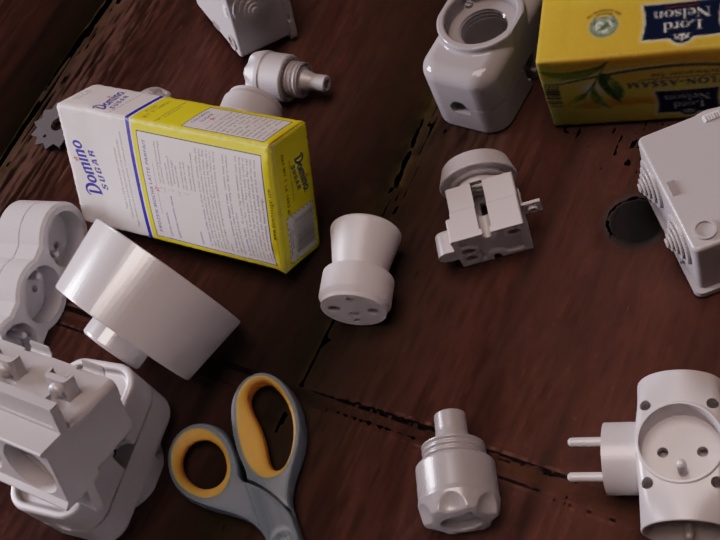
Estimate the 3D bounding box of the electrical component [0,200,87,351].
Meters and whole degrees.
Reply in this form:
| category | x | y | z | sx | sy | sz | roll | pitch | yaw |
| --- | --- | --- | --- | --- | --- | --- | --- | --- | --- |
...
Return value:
| category | x | y | z | sx | sy | sz | roll | pitch | yaw |
| --- | --- | --- | --- | --- | --- | --- | --- | --- | --- |
| electrical component | -0.247 | 0.015 | 0.738 | 0.074 | 0.052 | 0.138 | 3 | 62 | 23 |

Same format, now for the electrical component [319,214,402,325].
| category | x | y | z | sx | sy | sz | roll | pitch | yaw |
| --- | --- | --- | --- | --- | --- | --- | --- | --- | --- |
| electrical component | 0.000 | 0.000 | 0.654 | 0.045 | 0.045 | 0.055 | -2 | 60 | 21 |

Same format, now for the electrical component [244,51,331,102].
| category | x | y | z | sx | sy | sz | roll | pitch | yaw |
| --- | --- | --- | --- | --- | --- | --- | --- | --- | --- |
| electrical component | -0.050 | -0.136 | 0.764 | 0.061 | 0.035 | 0.035 | 13 | 66 | 25 |

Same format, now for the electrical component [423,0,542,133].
| category | x | y | z | sx | sy | sz | roll | pitch | yaw |
| --- | --- | --- | --- | --- | --- | --- | --- | --- | --- |
| electrical component | 0.085 | -0.146 | 0.701 | 0.054 | 0.059 | 0.095 | 19 | 69 | 30 |

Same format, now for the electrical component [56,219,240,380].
| category | x | y | z | sx | sy | sz | roll | pitch | yaw |
| --- | --- | --- | --- | --- | --- | --- | --- | --- | --- |
| electrical component | -0.134 | 0.025 | 0.657 | 0.108 | 0.108 | 0.060 | 30 | 81 | 33 |

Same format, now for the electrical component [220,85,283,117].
| category | x | y | z | sx | sy | sz | roll | pitch | yaw |
| --- | --- | --- | --- | --- | --- | --- | --- | --- | --- |
| electrical component | -0.081 | -0.093 | 0.744 | 0.045 | 0.045 | 0.055 | 6 | 62 | 25 |

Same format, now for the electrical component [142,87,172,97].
| category | x | y | z | sx | sy | sz | roll | pitch | yaw |
| --- | --- | --- | --- | --- | --- | --- | --- | --- | --- |
| electrical component | -0.135 | -0.100 | 0.771 | 0.062 | 0.048 | 0.048 | 28 | 73 | 26 |

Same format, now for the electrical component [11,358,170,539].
| category | x | y | z | sx | sy | sz | roll | pitch | yaw |
| --- | --- | --- | --- | --- | --- | --- | --- | --- | --- |
| electrical component | -0.156 | 0.109 | 0.640 | 0.054 | 0.059 | 0.095 | 6 | 63 | 25 |

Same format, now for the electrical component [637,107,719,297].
| category | x | y | z | sx | sy | sz | roll | pitch | yaw |
| --- | --- | --- | --- | --- | --- | --- | --- | --- | --- |
| electrical component | 0.210 | -0.045 | 0.596 | 0.100 | 0.048 | 0.099 | -21 | 55 | 8 |

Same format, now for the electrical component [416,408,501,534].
| category | x | y | z | sx | sy | sz | roll | pitch | yaw |
| --- | --- | --- | --- | --- | --- | --- | --- | --- | --- |
| electrical component | 0.051 | 0.105 | 0.571 | 0.043 | 0.043 | 0.062 | -13 | 55 | 14 |

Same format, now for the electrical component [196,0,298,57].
| category | x | y | z | sx | sy | sz | roll | pitch | yaw |
| --- | --- | --- | --- | --- | --- | --- | --- | --- | --- |
| electrical component | -0.094 | -0.218 | 0.793 | 0.048 | 0.099 | 0.099 | -28 | 53 | -13 |

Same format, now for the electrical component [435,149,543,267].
| category | x | y | z | sx | sy | sz | roll | pitch | yaw |
| --- | --- | --- | --- | --- | --- | --- | --- | --- | --- |
| electrical component | 0.075 | -0.039 | 0.648 | 0.066 | 0.048 | 0.055 | -15 | 63 | 13 |

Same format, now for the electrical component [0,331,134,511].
| category | x | y | z | sx | sy | sz | roll | pitch | yaw |
| --- | --- | --- | --- | --- | --- | --- | --- | --- | --- |
| electrical component | -0.191 | 0.077 | 0.594 | 0.121 | 0.078 | 0.063 | 14 | 45 | 28 |

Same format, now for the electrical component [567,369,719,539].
| category | x | y | z | sx | sy | sz | roll | pitch | yaw |
| --- | --- | --- | --- | --- | --- | --- | --- | --- | --- |
| electrical component | 0.144 | 0.094 | 0.539 | 0.079 | 0.044 | 0.077 | -5 | 59 | 20 |
